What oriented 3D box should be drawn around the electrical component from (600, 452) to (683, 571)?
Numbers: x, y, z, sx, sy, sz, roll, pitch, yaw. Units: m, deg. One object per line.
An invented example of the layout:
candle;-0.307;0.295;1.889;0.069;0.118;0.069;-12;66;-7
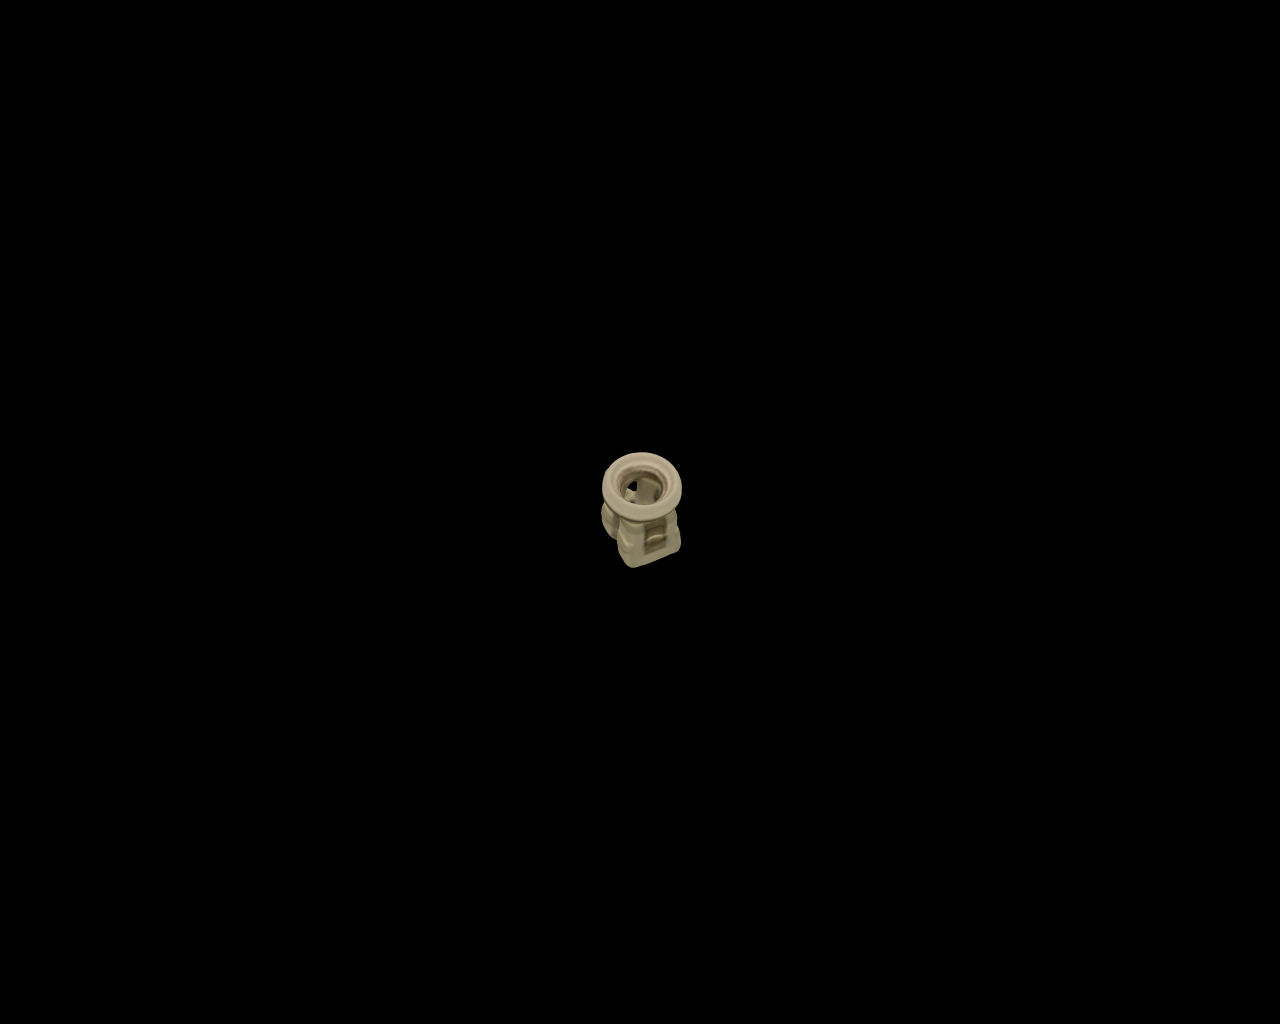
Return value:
electrical component;0.001;-0.003;0.650;0.048;0.066;0.055;-21;-36;-16
